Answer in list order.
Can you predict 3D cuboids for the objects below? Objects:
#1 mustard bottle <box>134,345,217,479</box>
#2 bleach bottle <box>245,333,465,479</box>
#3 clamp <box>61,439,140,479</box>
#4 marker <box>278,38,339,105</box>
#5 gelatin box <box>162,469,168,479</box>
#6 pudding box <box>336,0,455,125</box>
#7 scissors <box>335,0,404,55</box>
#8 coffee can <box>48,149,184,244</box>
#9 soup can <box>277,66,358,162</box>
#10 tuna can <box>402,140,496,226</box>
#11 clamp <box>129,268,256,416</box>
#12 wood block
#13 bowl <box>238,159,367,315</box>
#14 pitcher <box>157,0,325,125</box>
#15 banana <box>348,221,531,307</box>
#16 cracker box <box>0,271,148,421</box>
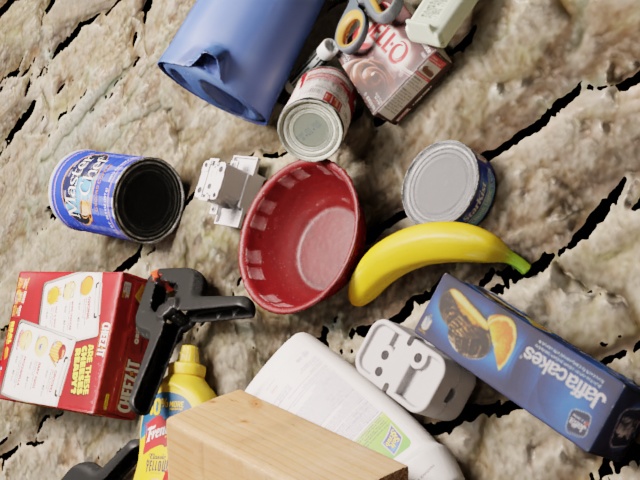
[{"bbox_3d":[-0.149,0.206,1.122,0.096,0.058,0.191,-8,68,40],"label":"mustard bottle"},{"bbox_3d":[0.038,0.185,0.947,0.102,0.068,0.251,-51,47,-2],"label":"bleach bottle"},{"bbox_3d":[-0.246,0.279,1.199,0.172,0.039,0.120,-2,72,43],"label":"clamp"},{"bbox_3d":[-0.017,-0.179,1.148,0.121,0.020,0.020,-37,49,54],"label":"marker"},{"bbox_3d":[-0.126,0.269,1.020,0.089,0.030,0.073,17,87,46],"label":"gelatin box"},{"bbox_3d":[0.074,-0.184,1.076,0.090,0.039,0.113,-46,48,21],"label":"pudding box"},{"bbox_3d":[0.031,-0.254,1.126,0.096,0.016,0.202,-52,31,9],"label":"scissors"},{"bbox_3d":[-0.246,-0.054,1.282,0.141,0.102,0.103,10,81,45],"label":"coffee can"},{"bbox_3d":[-0.001,-0.127,1.072,0.069,0.068,0.102,-40,14,25],"label":"soup can"},{"bbox_3d":[0.119,-0.047,0.984,0.086,0.033,0.086,-18,63,38],"label":"tuna can"},{"bbox_3d":[-0.146,0.078,1.147,0.164,0.036,0.210,-38,29,9],"label":"clamp"},{"bbox_3d":[-0.032,0.209,0.905,0.206,0.090,0.091,16,113,43],"label":"wood block"},{"bbox_3d":[-0.007,0.001,1.069,0.162,0.055,0.162,-18,63,38],"label":"bowl"},{"bbox_3d":[-0.061,-0.254,1.155,0.149,0.144,0.243,21,80,52],"label":"pitcher"},{"bbox_3d":[0.090,0.020,0.964,0.198,0.037,0.069,-13,108,41],"label":"banana"},{"bbox_3d":[-0.293,0.124,1.281,0.214,0.072,0.164,-1,74,42],"label":"cracker box"}]
